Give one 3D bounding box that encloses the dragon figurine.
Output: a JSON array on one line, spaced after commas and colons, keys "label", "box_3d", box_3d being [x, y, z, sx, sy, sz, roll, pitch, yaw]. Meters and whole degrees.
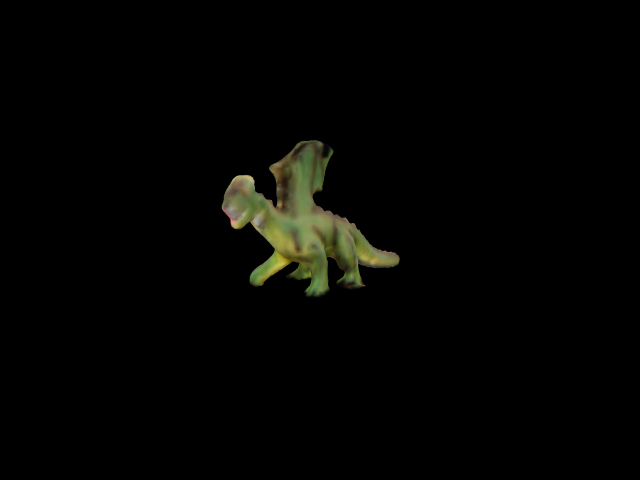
[{"label": "dragon figurine", "box_3d": [0.003, -0.043, 0.850, 0.122, 0.241, 0.412, 7, 11, 43]}]
